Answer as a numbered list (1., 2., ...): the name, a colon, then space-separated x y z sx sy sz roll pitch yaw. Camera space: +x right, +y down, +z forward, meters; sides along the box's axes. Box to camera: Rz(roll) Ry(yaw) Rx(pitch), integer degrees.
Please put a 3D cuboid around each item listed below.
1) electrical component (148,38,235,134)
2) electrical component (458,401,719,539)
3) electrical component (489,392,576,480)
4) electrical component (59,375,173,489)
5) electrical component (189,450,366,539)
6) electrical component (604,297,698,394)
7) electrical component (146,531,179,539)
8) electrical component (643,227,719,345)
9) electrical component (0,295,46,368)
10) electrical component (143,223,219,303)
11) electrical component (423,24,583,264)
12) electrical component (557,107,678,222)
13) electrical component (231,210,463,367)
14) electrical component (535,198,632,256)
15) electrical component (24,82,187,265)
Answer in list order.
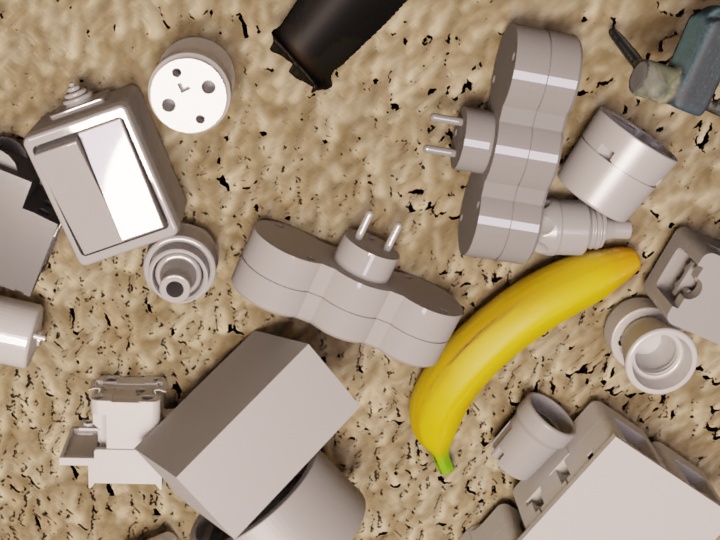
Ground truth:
1. electrical component: -0.093 -0.103 0.598 0.045 0.055 0.045 -1 112 -3
2. electrical component: 0.143 0.190 0.728 0.105 0.060 0.186 34 106 -16
3. electrical component: 0.112 0.110 0.705 0.040 0.040 0.046 30 114 -15
4. electrical component: -0.147 0.101 0.684 0.081 0.042 0.063 2 108 -5
5. electrical component: -0.057 0.153 0.678 0.108 0.108 0.060 -33 104 9
6. electrical component: 0.181 0.046 0.676 0.045 0.055 0.045 -1 111 -3
7. electrical component: -0.104 0.236 0.734 0.074 0.052 0.138 -23 112 5
8. electrical component: 0.230 0.016 0.667 0.089 0.055 0.050 23 108 -12
9. electrical component: -0.229 0.034 0.651 0.078 0.040 0.040 14 110 -9
10. electrical component: -0.106 0.000 0.634 0.043 0.062 0.043 -1 112 -4
11. electrical component: 0.074 -0.073 0.623 0.074 0.052 0.138 9 111 -7
12. electrical component: 0.150 -0.061 0.633 0.055 0.055 0.047 29 111 -14
13. electrical component: 0.000 0.000 0.647 0.138 0.052 0.073 22 109 -12
14. electrical component: 0.135 -0.026 0.656 0.061 0.035 0.035 2 112 -6
15. electrical component: -0.145 -0.059 0.609 0.062 0.061 0.096 -19 112 3
